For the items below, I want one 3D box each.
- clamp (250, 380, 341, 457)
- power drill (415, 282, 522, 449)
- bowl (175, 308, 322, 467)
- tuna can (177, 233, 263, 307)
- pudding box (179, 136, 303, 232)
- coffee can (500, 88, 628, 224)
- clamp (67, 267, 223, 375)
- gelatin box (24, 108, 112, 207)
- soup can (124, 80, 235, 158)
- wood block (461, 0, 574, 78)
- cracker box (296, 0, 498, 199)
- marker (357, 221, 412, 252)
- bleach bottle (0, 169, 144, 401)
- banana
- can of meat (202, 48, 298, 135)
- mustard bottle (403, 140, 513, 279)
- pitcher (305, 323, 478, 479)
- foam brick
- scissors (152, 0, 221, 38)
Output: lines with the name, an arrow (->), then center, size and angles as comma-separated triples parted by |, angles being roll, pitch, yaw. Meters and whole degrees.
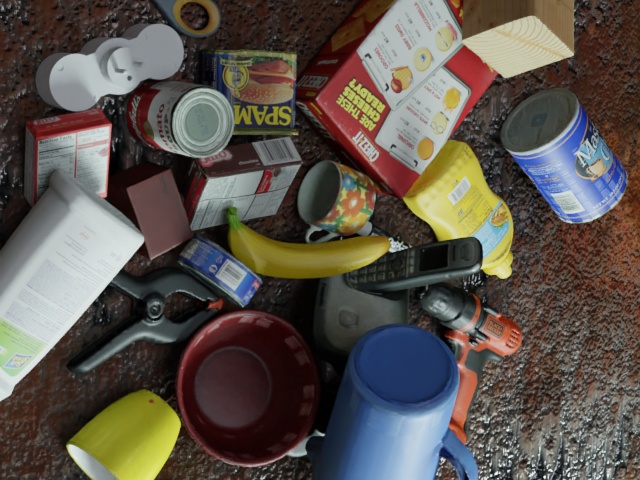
clamp -> 0.005, 0.210, 1.218 | 0.209, 0.036, 0.164 | -3, 103, -32
power drill -> 0.154, 0.154, 1.294 | 0.184, 0.057, 0.187 | 29, 83, -35
bowl -> -0.082, 0.155, 1.118 | 0.161, 0.055, 0.162 | 4, 79, -24
tuna can -> -0.102, 0.031, 1.076 | 0.086, 0.086, 0.033 | 41, 78, -33
pudding box -> -0.083, -0.056, 1.072 | 0.113, 0.039, 0.090 | -11, 150, -31
coffee can -> 0.301, -0.103, 1.312 | 0.140, 0.103, 0.102 | 46, 74, -32
clamp -> -0.178, 0.077, 1.062 | 0.171, 0.039, 0.120 | 9, 94, -34
gelatin box -> -0.232, -0.074, 0.979 | 0.073, 0.030, 0.089 | -16, 137, -31
soup can -> -0.134, -0.116, 1.013 | 0.068, 0.102, 0.068 | -8, 105, -33
wood block -> 0.219, -0.298, 1.171 | 0.090, 0.090, 0.206 | 28, 58, -43
cracker box -> 0.087, -0.180, 1.170 | 0.213, 0.072, 0.164 | -52, 122, -13
marker -> 0.085, 0.005, 1.239 | 0.121, 0.020, 0.020 | 28, 84, -35
bleach bottle -> -0.275, 0.062, 0.961 | 0.251, 0.068, 0.102 | -49, 130, -1
banana -> -0.019, 0.012, 1.114 | 0.197, 0.037, 0.070 | 9, 136, -31
can of meat -> -0.071, -0.149, 1.077 | 0.101, 0.058, 0.084 | -3, 99, -35
mustard bottle -> 0.179, -0.022, 1.273 | 0.096, 0.058, 0.191 | -48, 122, -14
pitcher -> 0.078, 0.200, 1.087 | 0.149, 0.145, 0.243 | -7, 141, -13
foam brick -> -0.167, -0.030, 1.040 | 0.052, 0.051, 0.078 | -28, 115, -29
scissors -> -0.171, -0.230, 1.016 | 0.201, 0.016, 0.096 | -19, 110, -29
